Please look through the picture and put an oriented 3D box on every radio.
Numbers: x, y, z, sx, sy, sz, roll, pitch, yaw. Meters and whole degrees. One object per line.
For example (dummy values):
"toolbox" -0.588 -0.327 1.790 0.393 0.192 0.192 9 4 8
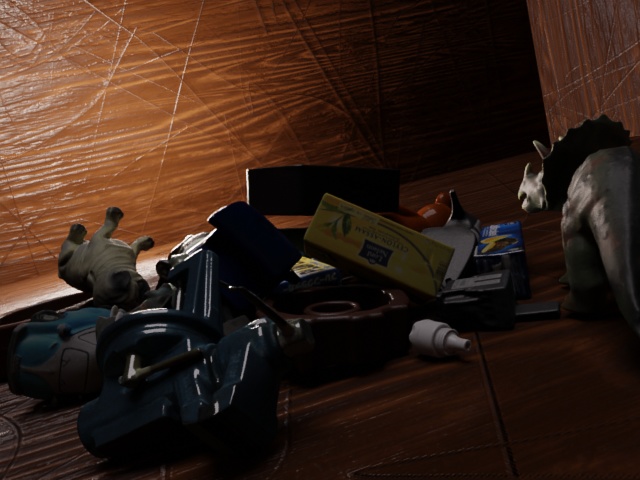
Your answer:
"radio" 0.007 -0.074 0.818 0.131 0.073 0.229 4 5 44

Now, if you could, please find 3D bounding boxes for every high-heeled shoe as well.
"high-heeled shoe" 0.214 0.030 0.832 0.086 0.145 0.249 -7 38 25

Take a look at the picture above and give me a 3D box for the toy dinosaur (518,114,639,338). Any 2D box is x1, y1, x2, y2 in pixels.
"toy dinosaur" 0.299 -0.031 0.551 0.131 0.192 0.405 -10 7 15

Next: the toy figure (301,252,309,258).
"toy figure" -0.097 0.054 1.021 0.180 0.082 0.089 -21 -11 1

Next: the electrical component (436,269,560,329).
"electrical component" 0.192 0.065 0.582 0.119 0.047 0.075 -11 8 28

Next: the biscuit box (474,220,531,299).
"biscuit box" 0.247 0.023 0.726 0.059 0.062 0.202 -9 9 20

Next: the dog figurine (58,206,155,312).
"dog figurine" -0.344 0.062 0.823 0.172 0.121 0.191 -39 34 17

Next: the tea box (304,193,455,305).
"tea box" 0.068 0.014 0.667 0.170 0.068 0.098 22 -12 6

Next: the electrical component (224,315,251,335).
"electrical component" -0.098 0.113 0.615 0.063 0.021 0.094 -20 54 -43

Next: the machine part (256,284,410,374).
"machine part" 0.016 0.091 0.592 0.179 0.056 0.179 -5 7 1

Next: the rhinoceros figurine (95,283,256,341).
"rhinoceros figurine" -0.168 0.107 0.650 0.190 0.112 0.073 -8 8 -22

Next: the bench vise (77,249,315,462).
"bench vise" -0.113 0.084 0.490 0.223 0.128 0.241 -36 35 18

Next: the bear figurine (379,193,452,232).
"bear figurine" 0.154 -0.015 0.955 0.132 0.120 0.196 -11 5 45

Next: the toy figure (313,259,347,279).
"toy figure" 0.040 0.039 0.974 0.064 0.057 0.154 -9 7 46

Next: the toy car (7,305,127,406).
"toy car" -0.291 0.145 0.670 0.103 0.109 0.161 18 12 30

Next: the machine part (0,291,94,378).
"machine part" -0.443 0.150 0.889 0.202 0.087 0.201 -14 7 5

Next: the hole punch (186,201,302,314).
"hole punch" -0.083 0.009 0.656 0.116 0.142 0.092 -46 -5 -47

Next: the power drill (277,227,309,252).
"power drill" -0.002 -0.002 0.794 0.207 0.086 0.232 -9 8 -22

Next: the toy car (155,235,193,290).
"toy car" -0.247 0.073 0.903 0.202 0.053 0.089 -55 -5 39
